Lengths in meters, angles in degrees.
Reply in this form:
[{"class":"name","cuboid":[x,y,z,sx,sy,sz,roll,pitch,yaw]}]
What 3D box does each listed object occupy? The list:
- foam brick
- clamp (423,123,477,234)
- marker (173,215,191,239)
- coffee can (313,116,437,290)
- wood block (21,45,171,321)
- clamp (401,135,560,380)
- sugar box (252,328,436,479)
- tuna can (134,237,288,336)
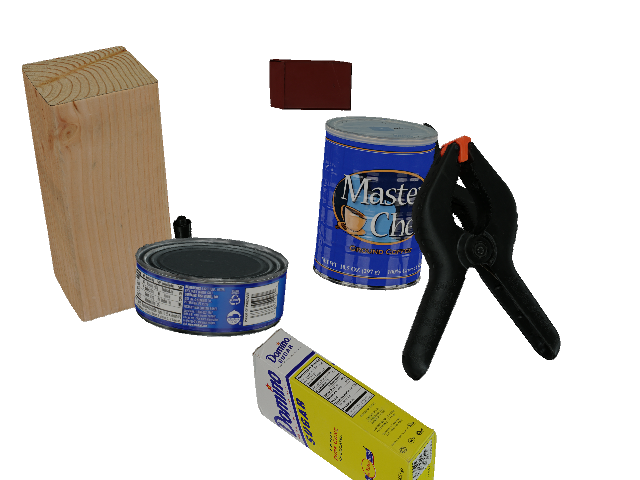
[{"class":"foam brick","cuboid":[-0.011,-0.166,1.138,0.078,0.051,0.053,-2,12,-19]},{"class":"clamp","cuboid":[0.114,-0.052,1.231,0.164,0.036,0.210,-15,52,-27]},{"class":"marker","cuboid":[-0.140,0.028,1.117,0.020,0.121,0.020,-2,31,1]},{"class":"coffee can","cuboid":[0.050,-0.037,0.988,0.103,0.140,0.103,5,16,-2]},{"class":"wood block","cuboid":[-0.187,-0.047,0.910,0.090,0.206,0.090,-16,36,-23]},{"class":"clamp","cuboid":[0.097,0.016,0.751,0.120,0.171,0.039,-15,-3,-25]},{"class":"sugar box","cuboid":[0.018,0.159,0.936,0.176,0.093,0.048,28,52,27]},{"class":"tuna can","cuboid":[-0.062,0.025,0.603,0.086,0.034,0.086,5,14,-1]}]
